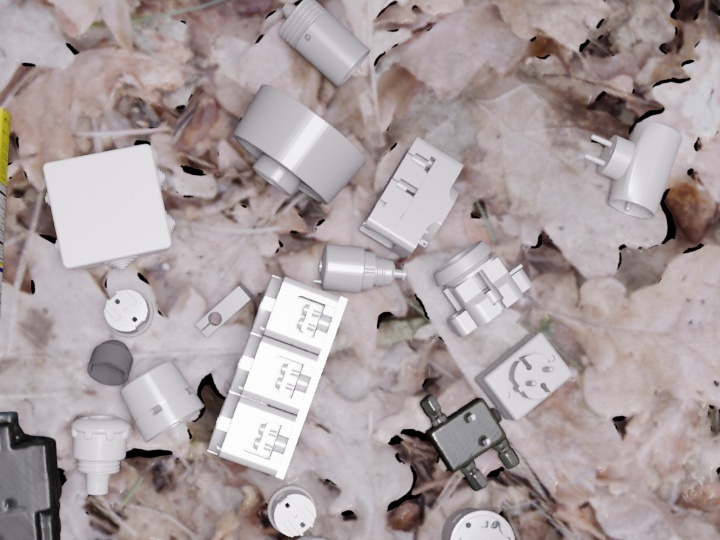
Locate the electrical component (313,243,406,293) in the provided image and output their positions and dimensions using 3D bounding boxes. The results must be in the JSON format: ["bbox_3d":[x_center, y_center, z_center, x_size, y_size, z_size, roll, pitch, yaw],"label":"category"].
[{"bbox_3d":[0.000,0.000,0.924,0.078,0.040,0.040,6,83,-8],"label":"electrical component"}]

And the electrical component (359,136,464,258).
[{"bbox_3d":[0.048,-0.060,0.932,0.056,0.050,0.089,31,81,-4],"label":"electrical component"}]

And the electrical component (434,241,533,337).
[{"bbox_3d":[0.101,0.012,0.929,0.078,0.058,0.057,-36,93,-10],"label":"electrical component"}]

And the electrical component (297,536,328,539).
[{"bbox_3d":[-0.034,0.258,0.859,0.080,0.051,0.080,-7,102,-37],"label":"electrical component"}]

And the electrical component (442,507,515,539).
[{"bbox_3d":[0.098,0.229,0.911,0.055,0.047,0.055,1,84,-8],"label":"electrical component"}]

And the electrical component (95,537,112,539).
[{"bbox_3d":[-0.204,0.253,0.840,0.061,0.096,0.061,42,80,-1],"label":"electrical component"}]

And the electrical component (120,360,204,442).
[{"bbox_3d":[-0.164,0.107,0.883,0.055,0.055,0.047,-31,86,-10],"label":"electrical component"}]

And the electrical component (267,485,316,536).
[{"bbox_3d":[-0.056,0.201,0.892,0.040,0.046,0.040,1,84,-8],"label":"electrical component"}]

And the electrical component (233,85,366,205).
[{"bbox_3d":[-0.056,-0.097,0.895,0.108,0.108,0.060,36,86,-3],"label":"electrical component"}]

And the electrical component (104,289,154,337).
[{"bbox_3d":[-0.192,0.035,0.889,0.040,0.046,0.040,1,84,-8],"label":"electrical component"}]

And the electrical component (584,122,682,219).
[{"bbox_3d":[0.241,-0.097,0.967,0.079,0.043,0.077,22,82,-6],"label":"electrical component"}]

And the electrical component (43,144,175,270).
[{"bbox_3d":[-0.208,-0.050,0.894,0.100,0.048,0.099,-12,86,-9],"label":"electrical component"}]

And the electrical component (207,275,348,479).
[{"bbox_3d":[-0.069,0.086,0.880,0.062,0.089,0.150,21,82,-6],"label":"electrical component"}]

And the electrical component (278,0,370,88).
[{"bbox_3d":[-0.035,-0.202,0.938,0.081,0.043,0.043,42,80,-2],"label":"electrical component"}]

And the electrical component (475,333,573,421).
[{"bbox_3d":[0.145,0.091,0.917,0.066,0.077,0.047,-38,90,-10],"label":"electrical component"}]

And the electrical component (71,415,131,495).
[{"bbox_3d":[-0.213,0.151,0.877,0.048,0.048,0.062,4,90,-8],"label":"electrical component"}]
